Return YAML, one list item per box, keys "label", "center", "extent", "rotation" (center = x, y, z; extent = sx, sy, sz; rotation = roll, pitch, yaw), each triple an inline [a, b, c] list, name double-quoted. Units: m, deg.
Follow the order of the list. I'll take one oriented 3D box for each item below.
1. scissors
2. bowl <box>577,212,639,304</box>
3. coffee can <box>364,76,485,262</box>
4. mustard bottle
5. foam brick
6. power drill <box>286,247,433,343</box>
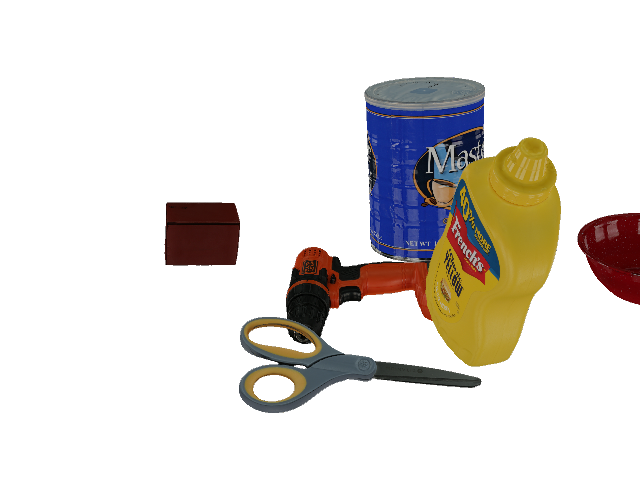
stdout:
- label: "scissors"
  center: [0.022, 0.117, 0.869]
  extent: [0.202, 0.096, 0.016]
  rotation: [19, -37, 12]
- label: "bowl"
  center: [0.359, 0.026, 1.157]
  extent: [0.162, 0.055, 0.162]
  rotation: [-1, 26, 0]
- label: "coffee can"
  center: [0.092, -0.064, 0.932]
  extent: [0.103, 0.140, 0.103]
  rotation: [-3, 20, 1]
- label: "mustard bottle"
  center: [0.120, 0.000, 0.727]
  extent: [0.058, 0.096, 0.192]
  rotation: [-7, -35, -14]
- label: "foam brick"
  center: [-0.128, -0.008, 1.145]
  extent: [0.078, 0.051, 0.053]
  rotation: [0, 26, -9]
- label: "power drill"
  center: [0.054, 0.062, 1.241]
  extent: [0.187, 0.057, 0.184]
  rotation: [0, 28, 3]
